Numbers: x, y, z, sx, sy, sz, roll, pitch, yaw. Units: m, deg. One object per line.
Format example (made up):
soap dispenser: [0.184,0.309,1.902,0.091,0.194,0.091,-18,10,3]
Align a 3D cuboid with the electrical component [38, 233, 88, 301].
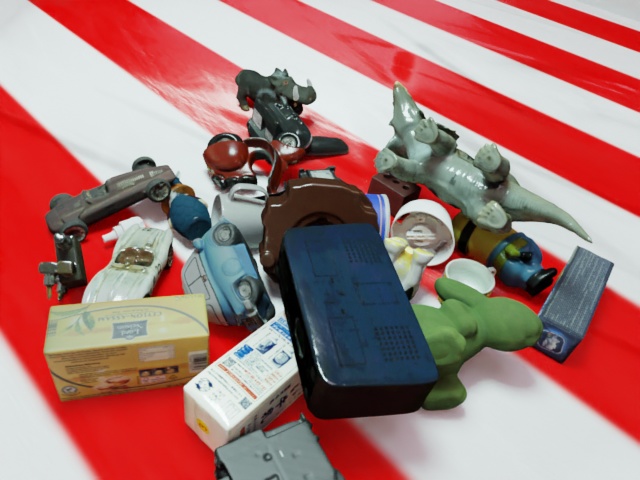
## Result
electrical component: [-0.331,0.037,0.695,0.045,0.102,0.078,-13,86,-16]

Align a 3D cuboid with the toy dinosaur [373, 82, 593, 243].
toy dinosaur: [0.228,-0.093,0.826,0.405,0.131,0.192,42,20,26]

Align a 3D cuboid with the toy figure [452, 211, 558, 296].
toy figure: [0.283,0.014,0.849,0.089,0.082,0.180,-15,48,-29]

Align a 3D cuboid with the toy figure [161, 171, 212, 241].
toy figure: [-0.222,-0.055,0.855,0.064,0.057,0.155,-12,39,-31]

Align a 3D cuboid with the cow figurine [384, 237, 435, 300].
cow figurine: [0.115,0.049,0.762,0.068,0.098,0.167,22,4,12]

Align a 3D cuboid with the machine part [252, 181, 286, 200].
machine part: [-0.082,-0.061,0.879,0.139,0.084,0.039,-5,57,-2]

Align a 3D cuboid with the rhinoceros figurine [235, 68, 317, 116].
rhinoceros figurine: [-0.093,-0.313,1.139,0.191,0.112,0.073,21,39,26]

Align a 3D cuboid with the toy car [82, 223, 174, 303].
toy car: [-0.253,0.044,0.722,0.074,0.056,0.202,7,33,-1]

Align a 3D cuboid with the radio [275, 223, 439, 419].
radio: [0.031,0.084,0.613,0.131,0.073,0.230,-2,45,-18]

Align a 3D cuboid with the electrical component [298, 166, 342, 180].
electrical component: [0.011,-0.079,0.931,0.075,0.047,0.119,-9,44,-20]

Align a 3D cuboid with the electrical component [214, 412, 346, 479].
electrical component: [-0.047,0.250,0.531,0.134,0.058,0.115,-17,45,-28]

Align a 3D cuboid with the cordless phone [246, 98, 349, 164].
cordless phone: [-0.040,-0.215,1.074,0.184,0.088,0.147,-4,40,-31]

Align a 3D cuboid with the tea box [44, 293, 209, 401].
tea box: [-0.215,0.122,0.619,0.170,0.098,0.068,-2,42,-15]

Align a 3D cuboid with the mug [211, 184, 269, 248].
mug: [-0.106,-0.037,0.824,0.107,0.109,0.081,4,30,-25]

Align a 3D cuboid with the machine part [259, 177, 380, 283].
machine part: [-0.002,-0.002,0.747,0.179,0.179,0.056,3,14,-7]

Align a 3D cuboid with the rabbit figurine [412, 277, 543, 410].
rabbit figurine: [0.187,0.121,0.682,0.170,0.121,0.159,-13,21,-3]

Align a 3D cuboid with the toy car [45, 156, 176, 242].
toy car: [-0.322,-0.069,0.825,0.202,0.053,0.089,-29,46,-13]

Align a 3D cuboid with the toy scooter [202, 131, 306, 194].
toy scooter: [-0.116,-0.123,0.940,0.184,0.075,0.135,-4,65,1]

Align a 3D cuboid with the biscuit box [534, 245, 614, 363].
biscuit box: [0.369,0.090,0.791,0.063,0.059,0.203,31,45,21]

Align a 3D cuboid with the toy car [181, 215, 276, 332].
toy car: [-0.129,0.057,0.719,0.103,0.109,0.162,-24,58,-2]
